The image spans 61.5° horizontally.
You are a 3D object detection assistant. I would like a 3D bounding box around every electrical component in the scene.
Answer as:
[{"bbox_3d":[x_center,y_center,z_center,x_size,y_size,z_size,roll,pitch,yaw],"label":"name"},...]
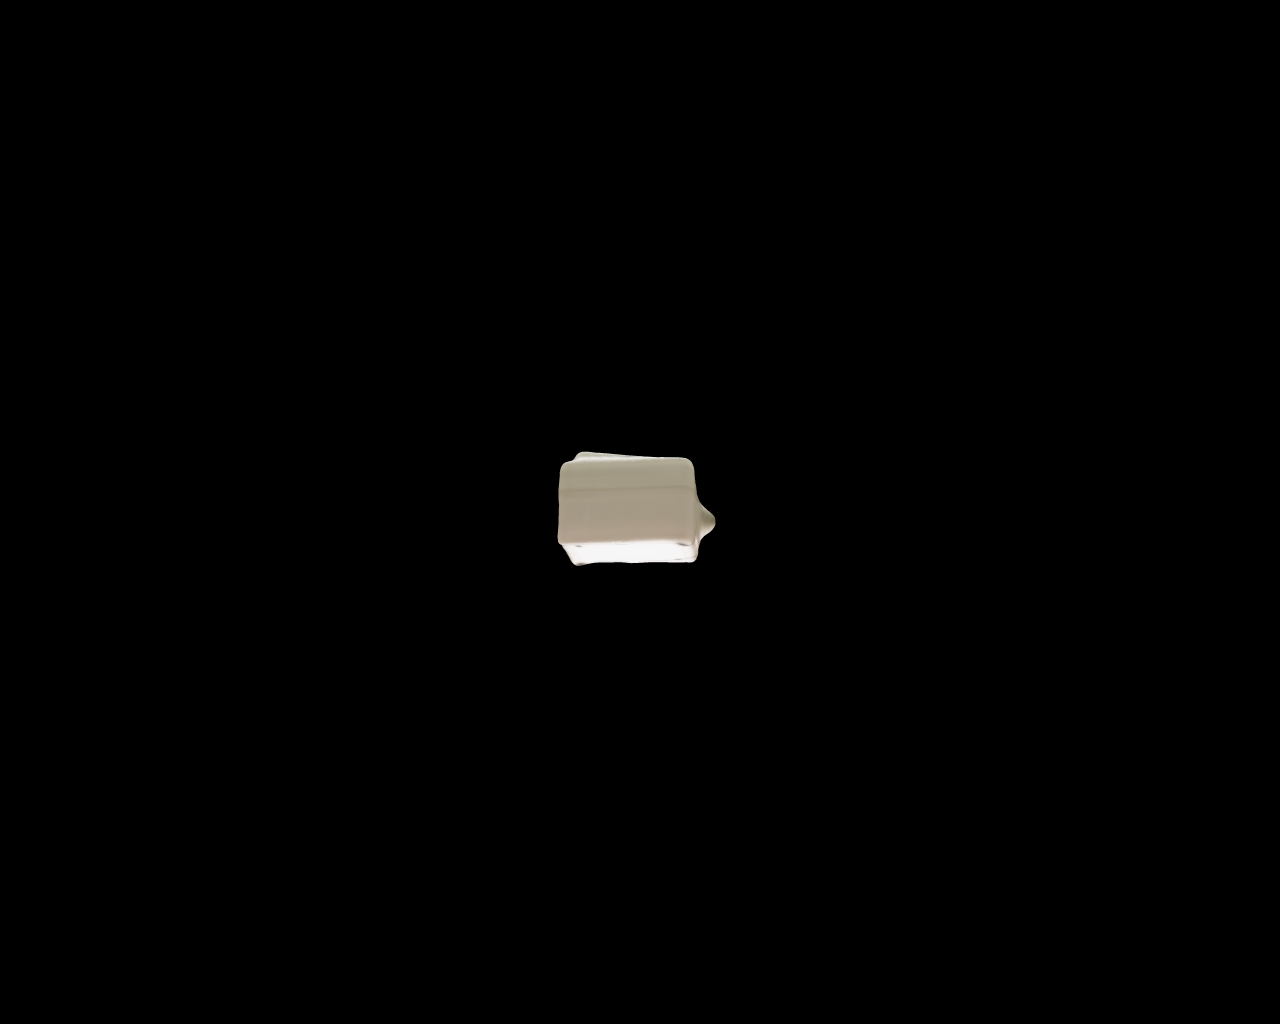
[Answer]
[{"bbox_3d":[0.001,-0.003,0.650,0.096,0.061,0.061,-1,-15,5],"label":"electrical component"}]
